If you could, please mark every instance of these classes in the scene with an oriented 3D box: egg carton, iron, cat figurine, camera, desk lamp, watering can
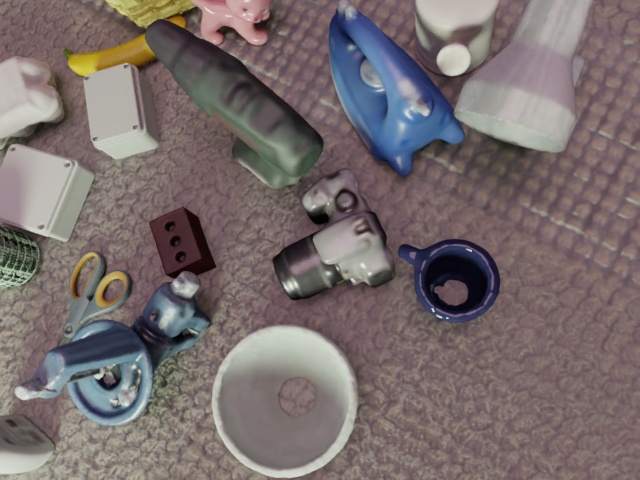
[{"bbox_3d":[-0.448,-0.197,0.826,0.150,0.069,0.107,-25,74,3],"label":"egg carton"},{"bbox_3d":[0.070,-0.215,0.708,0.118,0.141,0.258,-32,74,1],"label":"iron"},{"bbox_3d":[-0.114,-0.324,0.776,0.127,0.118,0.067,2,77,10],"label":"cat figurine"},{"bbox_3d":[0.006,0.002,0.690,0.137,0.101,0.143,-26,74,3],"label":"camera"},{"bbox_3d":[0.233,-0.179,0.636,0.117,0.214,0.203,22,82,14],"label":"desk lamp"},{"bbox_3d":[0.165,-0.279,0.680,0.101,0.194,0.173,-18,75,5],"label":"watering can"}]

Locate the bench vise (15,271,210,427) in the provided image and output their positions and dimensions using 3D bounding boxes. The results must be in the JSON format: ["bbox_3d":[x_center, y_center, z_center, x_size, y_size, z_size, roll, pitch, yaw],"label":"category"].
[{"bbox_3d":[-0.230,0.113,0.641,0.121,0.220,0.207,20,81,14],"label":"bench vise"}]

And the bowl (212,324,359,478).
[{"bbox_3d":[-0.035,0.184,0.668,0.167,0.075,0.167,-2,77,9],"label":"bowl"}]

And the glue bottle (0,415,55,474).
[{"bbox_3d":[-0.388,0.241,0.662,0.078,0.173,0.037,35,85,15],"label":"glue bottle"}]

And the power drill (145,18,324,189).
[{"bbox_3d":[-0.088,-0.144,0.683,0.229,0.208,0.076,38,86,15],"label":"power drill"}]

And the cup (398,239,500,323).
[{"bbox_3d":[0.142,0.046,0.660,0.117,0.095,0.092,30,83,15],"label":"cup"}]
